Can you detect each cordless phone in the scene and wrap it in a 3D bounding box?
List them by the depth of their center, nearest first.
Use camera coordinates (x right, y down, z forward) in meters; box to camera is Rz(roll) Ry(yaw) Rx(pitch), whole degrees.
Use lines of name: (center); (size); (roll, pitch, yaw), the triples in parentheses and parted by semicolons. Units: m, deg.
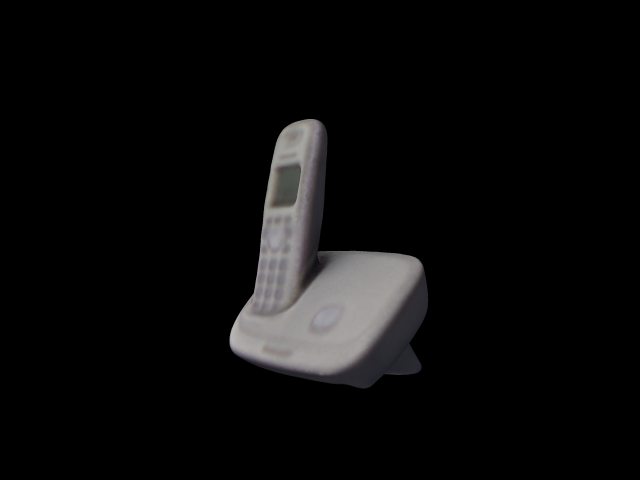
cordless phone: (0.004, 0.001, 0.400); (0.094, 0.185, 0.147); (0, 0, -43)
